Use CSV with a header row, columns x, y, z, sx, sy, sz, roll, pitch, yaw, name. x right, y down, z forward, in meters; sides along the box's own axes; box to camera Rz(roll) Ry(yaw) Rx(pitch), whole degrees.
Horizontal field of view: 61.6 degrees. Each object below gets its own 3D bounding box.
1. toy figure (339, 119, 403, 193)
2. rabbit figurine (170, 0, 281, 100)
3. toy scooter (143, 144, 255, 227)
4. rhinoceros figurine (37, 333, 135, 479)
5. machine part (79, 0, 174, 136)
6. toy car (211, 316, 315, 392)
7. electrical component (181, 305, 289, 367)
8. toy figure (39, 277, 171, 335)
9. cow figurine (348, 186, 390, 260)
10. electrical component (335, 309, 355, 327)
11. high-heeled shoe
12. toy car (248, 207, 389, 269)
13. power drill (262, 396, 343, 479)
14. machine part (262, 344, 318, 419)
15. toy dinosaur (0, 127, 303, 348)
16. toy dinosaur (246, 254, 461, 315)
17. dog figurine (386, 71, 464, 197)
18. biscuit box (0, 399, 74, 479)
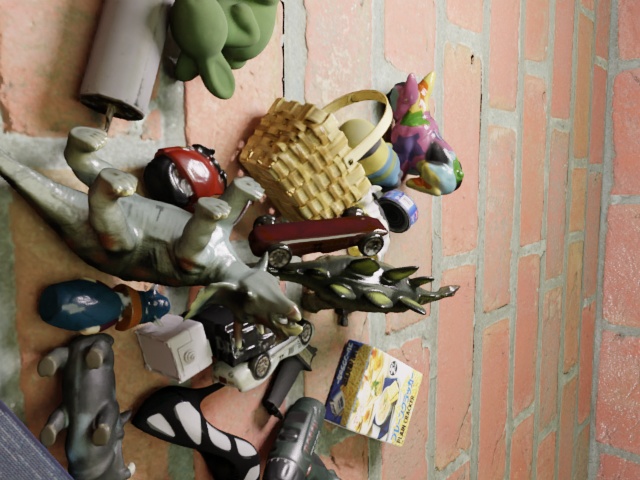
x,y,z,sx,sy,sz,roll,pitch,yaw,name
0.093,-0.155,0.985,0.180,0.089,0.082,33,36,-40,toy figure
-0.141,-0.270,0.685,0.159,0.121,0.170,-68,172,28,rabbit figurine
-0.152,-0.058,0.734,0.135,0.075,0.183,-44,128,-36,toy scooter
-0.265,0.204,0.619,0.073,0.112,0.190,-9,86,-7,rhinoceros figurine
-0.224,-0.232,0.632,0.079,0.079,0.243,18,80,-48,machine part
-0.081,0.163,0.816,0.202,0.074,0.056,-27,121,-55,toy car
-0.111,0.118,0.766,0.134,0.115,0.058,-21,114,-45,electrical component
-0.253,0.078,0.648,0.154,0.058,0.064,13,90,-53,toy figure
0.091,-0.048,1.011,0.098,0.068,0.167,-40,126,-45,cow figurine
0.056,0.116,1.023,0.063,0.021,0.094,-6,98,-49,electrical component
-0.169,0.310,0.749,0.145,0.086,0.248,-22,104,-43,high-heeled shoe
-0.002,-0.002,0.768,0.202,0.089,0.053,-6,122,-19,toy car
-0.031,0.394,0.880,0.232,0.086,0.207,-70,142,-50,power drill
-0.052,0.228,0.904,0.139,0.039,0.084,-64,142,-25,machine part
-0.203,-0.003,0.624,0.131,0.405,0.192,-87,-161,-60,toy dinosaur
0.051,0.069,0.879,0.471,0.199,0.105,5,82,-25,toy dinosaur
0.203,-0.212,1.047,0.108,0.192,0.219,-21,125,-39,dog figurine
-0.317,0.222,0.540,0.063,0.059,0.202,-43,103,-38,biscuit box
